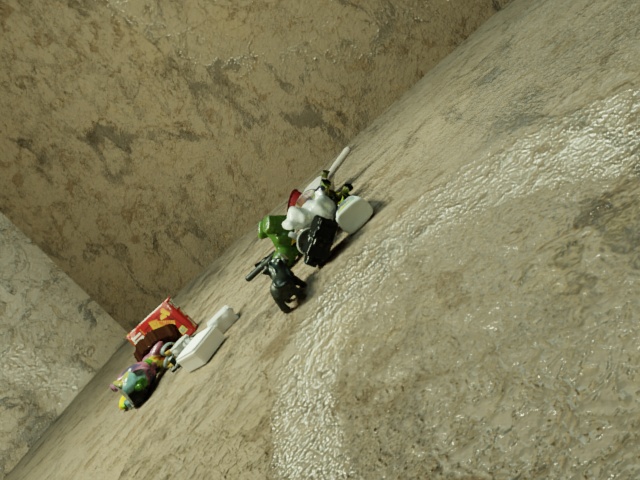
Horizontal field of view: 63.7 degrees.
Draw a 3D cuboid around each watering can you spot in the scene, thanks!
[{"bbox_3d":[0.008,-0.209,2.050,0.104,0.340,0.229,34,39,2],"label":"watering can"}]

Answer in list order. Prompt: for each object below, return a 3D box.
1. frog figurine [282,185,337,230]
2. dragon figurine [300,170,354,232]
[{"bbox_3d":[-0.028,-0.068,1.514,0.136,0.122,0.163,-25,18,42],"label":"frog figurine"},{"bbox_3d":[0.005,-0.089,1.773,0.122,0.238,0.419,27,30,-10],"label":"dragon figurine"}]
